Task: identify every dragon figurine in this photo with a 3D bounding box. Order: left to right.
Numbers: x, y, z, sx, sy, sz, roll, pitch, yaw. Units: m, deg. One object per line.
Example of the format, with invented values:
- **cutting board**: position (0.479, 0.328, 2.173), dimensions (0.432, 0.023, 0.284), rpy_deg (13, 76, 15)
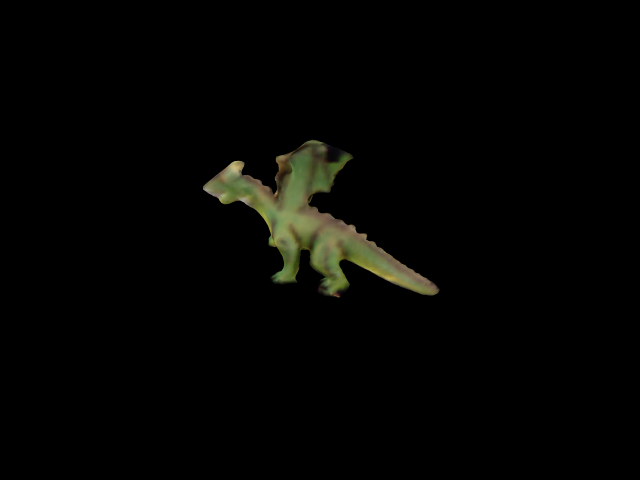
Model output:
- **dragon figurine**: position (0.003, -0.043, 0.850), dimensions (0.411, 0.237, 0.125), rpy_deg (9, 33, 14)
